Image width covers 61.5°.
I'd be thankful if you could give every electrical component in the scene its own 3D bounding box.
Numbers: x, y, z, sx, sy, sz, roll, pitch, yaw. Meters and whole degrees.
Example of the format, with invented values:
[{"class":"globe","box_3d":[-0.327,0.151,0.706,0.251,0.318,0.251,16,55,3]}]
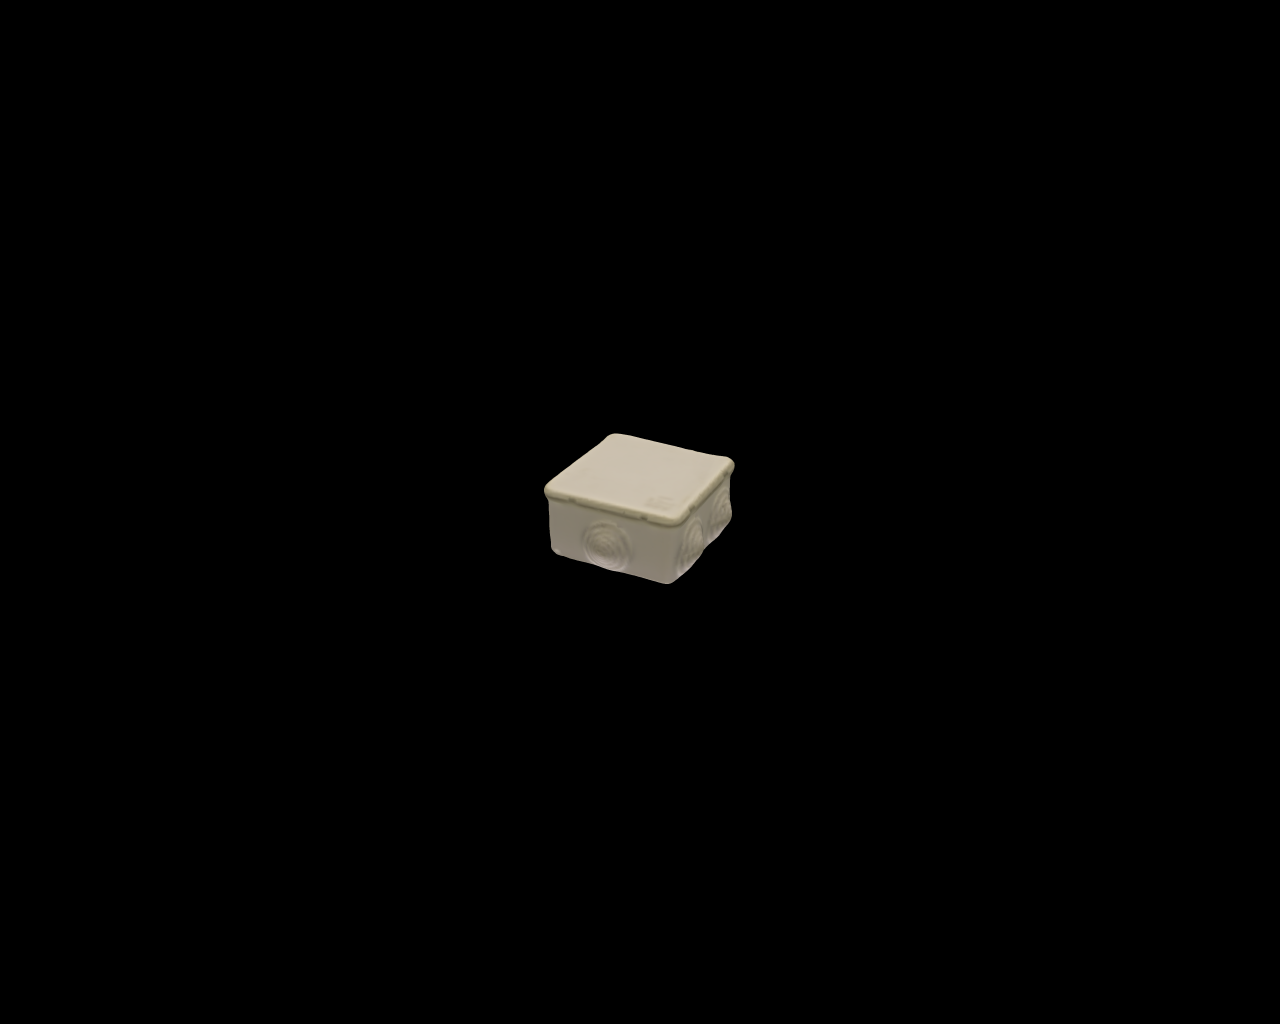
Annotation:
[{"class":"electrical component","box_3d":[0.001,-0.003,0.650,0.100,0.048,0.100,14,32,24]}]
